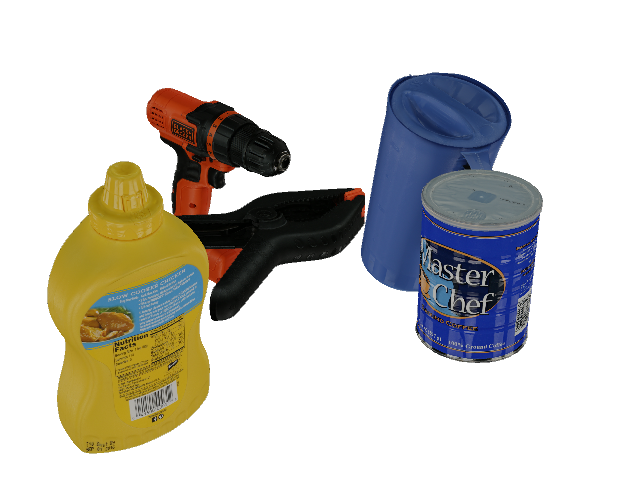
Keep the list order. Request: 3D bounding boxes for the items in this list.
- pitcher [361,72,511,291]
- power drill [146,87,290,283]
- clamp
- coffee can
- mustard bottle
[{"bbox_3d":[0.121,-0.051,1.191,0.145,0.243,0.149,23,44,12],"label":"pitcher"},{"bbox_3d":[-0.106,-0.051,1.107,0.185,0.188,0.057,28,37,34],"label":"power drill"},{"bbox_3d":[-0.054,-0.006,0.836,0.165,0.036,0.209,24,34,39],"label":"clamp"},{"bbox_3d":[0.138,0.022,0.943,0.103,0.140,0.103,0,30,0],"label":"coffee can"},{"bbox_3d":[-0.112,0.037,0.630,0.096,0.192,0.058,-20,45,-29],"label":"mustard bottle"}]
